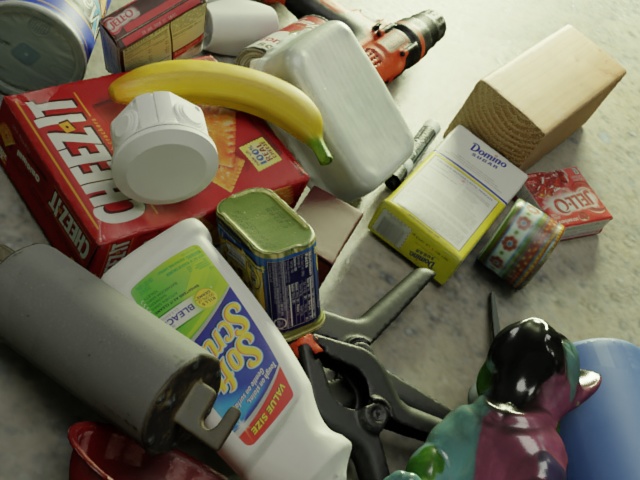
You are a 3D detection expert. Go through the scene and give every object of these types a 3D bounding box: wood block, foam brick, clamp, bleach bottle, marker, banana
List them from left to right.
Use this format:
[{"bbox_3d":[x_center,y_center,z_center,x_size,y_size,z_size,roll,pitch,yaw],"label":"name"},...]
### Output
[{"bbox_3d":[-0.078,-0.121,0.904,0.197,0.037,0.069,14,45,-15],"label":"banana"},{"bbox_3d":[-0.054,0.100,0.776,0.102,0.068,0.251,-35,64,-20],"label":"bleach bottle"},{"bbox_3d":[-0.006,0.001,0.931,0.053,0.051,0.078,32,44,1],"label":"foam brick"},{"bbox_3d":[0.035,0.107,0.870,0.209,0.036,0.164,-7,62,-29],"label":"clamp"},{"bbox_3d":[0.046,0.136,0.819,0.120,0.039,0.171,-32,90,-40],"label":"clamp"},{"bbox_3d":[0.094,-0.087,1.086,0.020,0.020,0.121,34,45,3],"label":"marker"},{"bbox_3d":[0.237,-0.150,1.168,0.090,0.091,0.205,43,46,12],"label":"wood block"}]

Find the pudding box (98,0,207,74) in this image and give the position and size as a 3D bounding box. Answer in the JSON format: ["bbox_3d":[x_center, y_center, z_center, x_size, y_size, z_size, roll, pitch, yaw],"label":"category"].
[{"bbox_3d":[-0.148,-0.183,0.953,0.090,0.113,0.039,-33,82,-14],"label":"pudding box"}]

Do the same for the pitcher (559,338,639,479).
[{"bbox_3d":[0.248,0.203,0.841,0.145,0.149,0.243,-17,46,11],"label":"pitcher"}]

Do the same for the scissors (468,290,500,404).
[{"bbox_3d":[0.147,0.108,0.922,0.096,0.016,0.202,35,35,-41],"label":"scissors"}]

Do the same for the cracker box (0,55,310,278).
[{"bbox_3d":[-0.141,-0.067,0.904,0.213,0.072,0.164,-20,63,-38],"label":"cracker box"}]

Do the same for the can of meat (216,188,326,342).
[{"bbox_3d":[-0.041,0.018,0.847,0.057,0.084,0.102,-21,38,-23],"label":"can of meat"}]

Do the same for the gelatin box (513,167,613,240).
[{"bbox_3d":[0.254,-0.038,1.121,0.089,0.030,0.073,-9,57,-34],"label":"gelatin box"}]

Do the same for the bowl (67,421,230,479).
[{"bbox_3d":[-0.101,0.180,0.685,0.162,0.162,0.055,28,89,0],"label":"bowl"}]

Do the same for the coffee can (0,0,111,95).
[{"bbox_3d":[-0.243,-0.206,0.950,0.102,0.103,0.140,19,45,-13],"label":"coffee can"}]

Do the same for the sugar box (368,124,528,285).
[{"bbox_3d":[0.128,-0.038,1.044,0.093,0.048,0.176,39,41,8],"label":"sugar box"}]

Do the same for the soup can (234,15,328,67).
[{"bbox_3d":[-0.031,-0.177,1.065,0.068,0.069,0.102,42,46,11],"label":"soup can"}]

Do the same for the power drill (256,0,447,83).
[{"bbox_3d":[0.035,-0.254,1.175,0.188,0.057,0.184,41,45,10],"label":"power drill"}]
